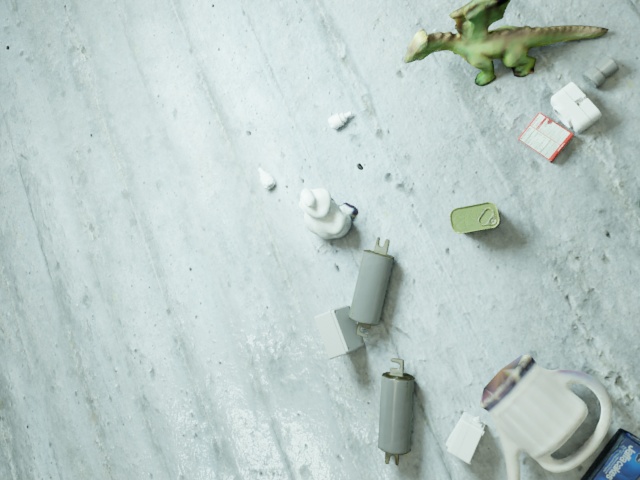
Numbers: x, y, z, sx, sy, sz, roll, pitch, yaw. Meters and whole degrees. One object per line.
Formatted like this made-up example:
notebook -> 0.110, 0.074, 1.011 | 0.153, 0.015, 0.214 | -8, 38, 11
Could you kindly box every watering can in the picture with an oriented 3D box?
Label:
watering can -> 0.428, 0.391, 1.069 | 0.227, 0.103, 0.345 | 43, 101, 20

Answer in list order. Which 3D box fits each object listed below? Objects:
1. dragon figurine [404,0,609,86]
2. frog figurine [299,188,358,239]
dragon figurine -> 0.379, -0.437, 1.082 | 0.408, 0.242, 0.123 | -10, 80, 24
frog figurine -> 0.004, -0.063, 1.255 | 0.139, 0.159, 0.121 | 41, 105, 19
